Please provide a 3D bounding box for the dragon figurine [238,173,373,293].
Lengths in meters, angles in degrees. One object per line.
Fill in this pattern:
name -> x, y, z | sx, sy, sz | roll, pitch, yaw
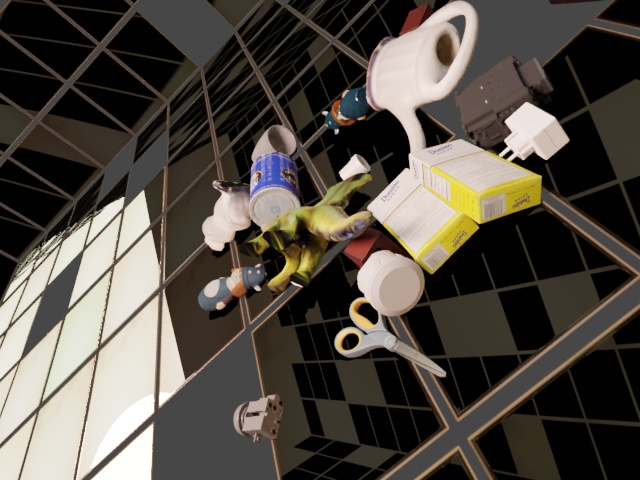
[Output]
dragon figurine -> 0.003, -0.043, 0.857 | 0.406, 0.121, 0.248 | -21, 26, 50

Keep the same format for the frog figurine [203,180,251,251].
frog figurine -> -0.204, -0.051, 1.177 | 0.138, 0.123, 0.158 | 20, 109, 49

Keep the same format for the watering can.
watering can -> 0.168, -0.279, 0.938 | 0.224, 0.103, 0.351 | 7, 71, 55
